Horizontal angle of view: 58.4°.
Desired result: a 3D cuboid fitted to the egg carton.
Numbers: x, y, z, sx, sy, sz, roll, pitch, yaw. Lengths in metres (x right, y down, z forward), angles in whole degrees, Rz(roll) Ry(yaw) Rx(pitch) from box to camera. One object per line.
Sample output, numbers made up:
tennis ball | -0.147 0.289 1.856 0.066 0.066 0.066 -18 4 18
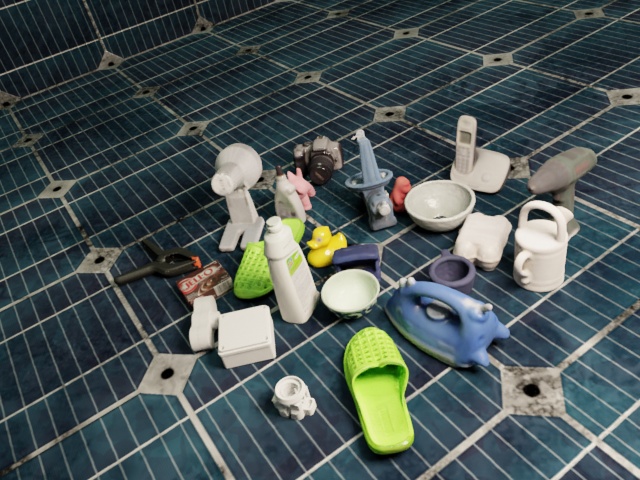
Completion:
egg carton | 0.360 0.000 1.270 0.107 0.069 0.150 9 43 26

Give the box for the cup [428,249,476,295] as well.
cup | 0.267 0.084 1.172 0.091 0.095 0.117 -11 38 3

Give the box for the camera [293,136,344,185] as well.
camera | -0.011 -0.225 1.628 0.143 0.101 0.137 -4 39 11

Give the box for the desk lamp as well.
desk lamp | -0.210 -0.113 1.455 0.117 0.214 0.203 -5 39 11

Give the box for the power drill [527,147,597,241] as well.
power drill | 0.512 -0.092 1.229 0.075 0.209 0.230 26 53 39

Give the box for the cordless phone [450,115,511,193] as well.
cordless phone | 0.400 -0.216 1.433 0.147 0.185 0.094 18 48 33

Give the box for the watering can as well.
watering can | 0.444 -0.002 1.148 0.100 0.194 0.173 9 43 25

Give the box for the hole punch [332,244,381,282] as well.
hole punch | 0.079 0.042 1.280 0.108 0.091 0.101 -8 38 6

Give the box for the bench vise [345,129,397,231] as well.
bench vise | 0.137 -0.149 1.396 0.122 0.220 0.206 -27 40 -17

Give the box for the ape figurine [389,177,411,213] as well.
ape figurine | 0.208 -0.117 1.439 0.075 0.092 0.078 14 46 30

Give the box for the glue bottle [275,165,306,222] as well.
glue bottle | -0.087 -0.116 1.457 0.077 0.173 0.037 11 44 28

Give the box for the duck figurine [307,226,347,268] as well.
duck figurine | 0.012 0.005 1.349 0.105 0.086 0.077 -30 41 -21

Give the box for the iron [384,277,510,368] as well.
iron | 0.221 0.132 1.088 0.257 0.142 0.119 21 50 36

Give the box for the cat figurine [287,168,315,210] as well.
cat figurine | -0.059 -0.141 1.524 0.067 0.118 0.128 -5 39 10

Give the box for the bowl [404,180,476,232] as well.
bowl | 0.288 -0.070 1.373 0.167 0.075 0.167 -8 39 6
